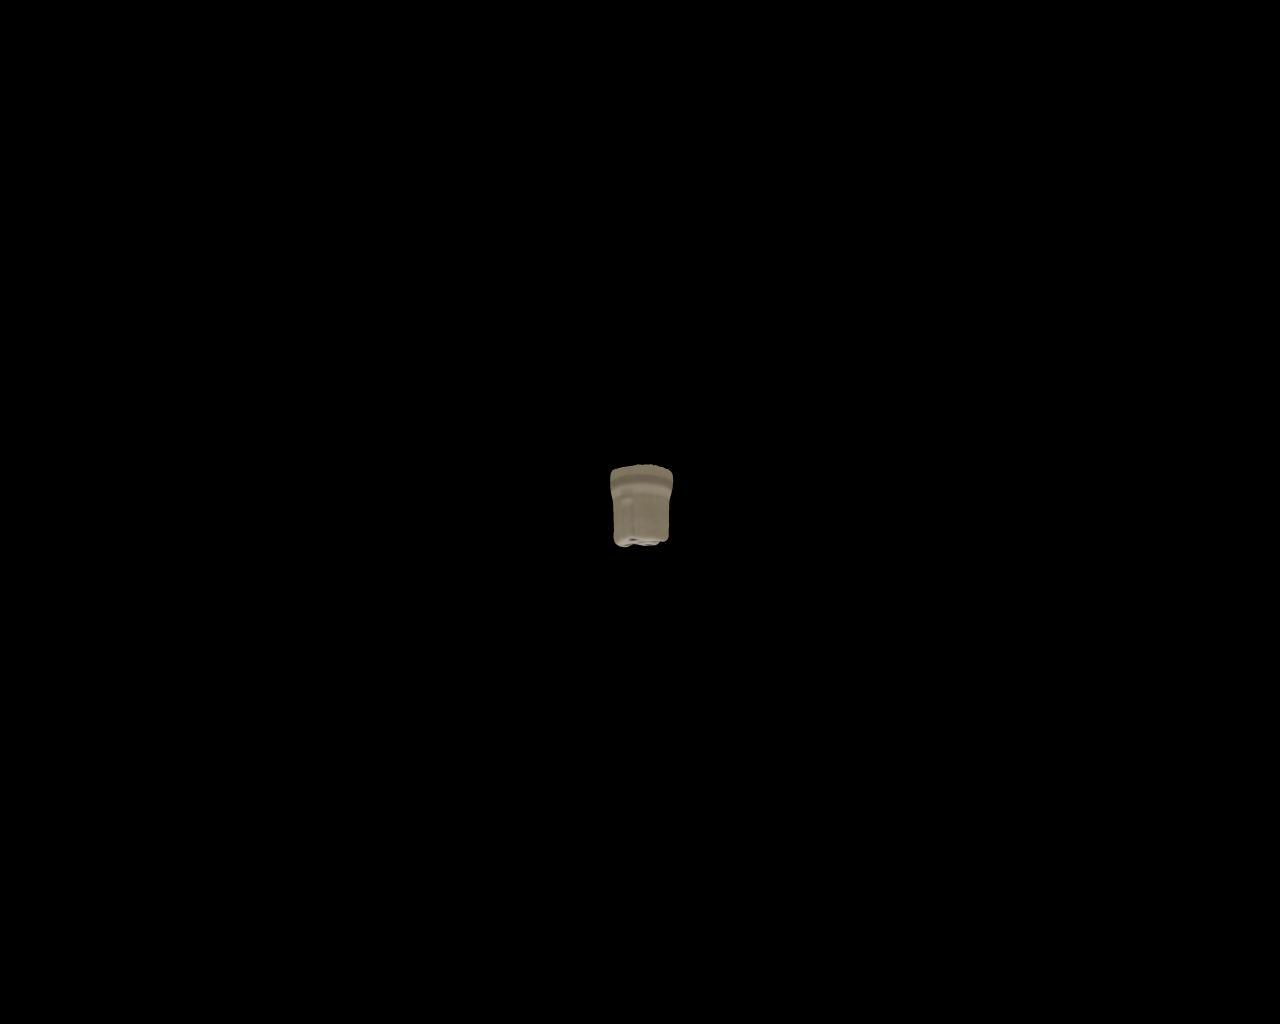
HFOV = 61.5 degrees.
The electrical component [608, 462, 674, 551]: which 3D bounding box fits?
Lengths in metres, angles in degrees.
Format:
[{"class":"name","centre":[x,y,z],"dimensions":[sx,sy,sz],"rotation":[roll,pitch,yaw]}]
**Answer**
[{"class":"electrical component","centre":[0.001,-0.003,0.650],"dimensions":[0.040,0.046,0.040],"rotation":[0,-16,0]}]
